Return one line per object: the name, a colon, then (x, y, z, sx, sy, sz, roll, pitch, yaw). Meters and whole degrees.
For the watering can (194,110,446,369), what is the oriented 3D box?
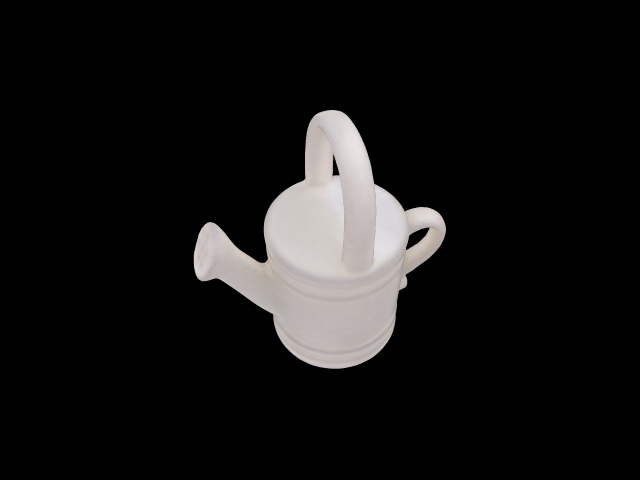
watering can: (0.004, 0.003, 0.399, 0.173, 0.194, 0.100, -30, 55, -23)
